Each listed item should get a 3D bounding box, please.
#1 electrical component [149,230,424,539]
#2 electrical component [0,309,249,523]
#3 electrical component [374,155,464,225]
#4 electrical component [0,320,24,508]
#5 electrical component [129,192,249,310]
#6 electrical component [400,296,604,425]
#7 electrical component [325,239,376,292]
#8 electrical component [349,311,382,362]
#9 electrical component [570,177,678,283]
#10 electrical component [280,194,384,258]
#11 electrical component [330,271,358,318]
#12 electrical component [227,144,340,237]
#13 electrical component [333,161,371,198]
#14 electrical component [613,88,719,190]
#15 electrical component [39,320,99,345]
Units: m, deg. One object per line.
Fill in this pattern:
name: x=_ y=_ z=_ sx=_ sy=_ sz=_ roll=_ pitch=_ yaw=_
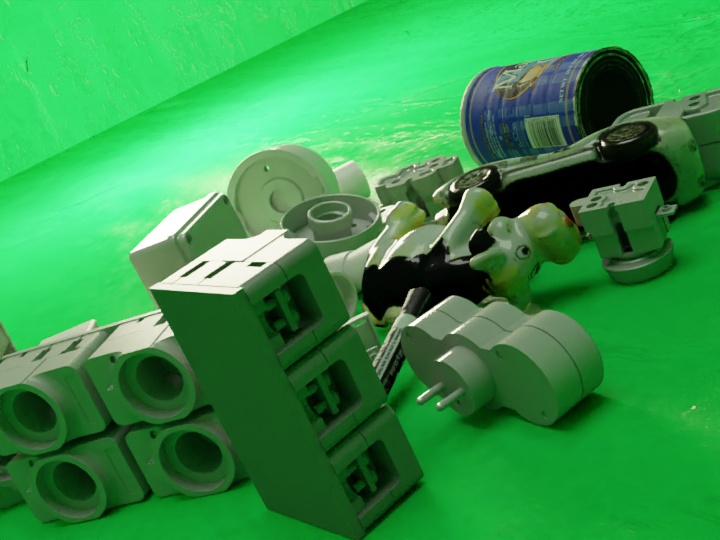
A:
electrical component: x=-0.036 y=0.059 z=0.579 sx=0.062 sy=0.150 sz=0.089 roll=-36 pitch=22 yaw=-31
electrical component: x=-0.149 y=0.093 z=0.694 sx=0.186 sy=0.105 sz=0.060 roll=-16 pitch=20 yaw=22
electrical component: x=0.059 y=-0.062 z=0.953 sx=0.078 sy=0.057 sz=0.058 roll=-15 pitch=20 yaw=25
electrical component: x=-0.299 y=0.087 z=0.765 sx=0.105 sy=0.186 sz=0.060 roll=-23 pitch=18 yaw=1
electrical component: x=-0.132 y=0.004 z=0.920 sx=0.056 sy=0.108 sz=0.108 roll=-19 pitch=18 yaw=21
electrical component: x=0.065 y=0.058 z=0.616 sx=0.074 sy=0.052 sz=0.138 roll=-33 pitch=20 yaw=-26
electrical component: x=0.000 y=0.000 z=0.880 sx=0.065 sy=0.044 sz=0.044 roll=-13 pitch=20 yaw=43
electrical component: x=-0.020 y=0.067 z=0.713 sx=0.081 sy=0.042 sz=0.064 roll=-27 pitch=19 yaw=-7
electrical component: x=0.178 y=-0.025 z=0.707 sx=0.066 sy=0.055 sz=0.048 roll=-11 pitch=22 yaw=33
electrical component: x=-0.025 y=-0.025 z=0.970 sx=0.099 sy=0.064 sz=0.099 roll=-5 pitch=31 yaw=3
electrical component: x=-0.036 y=0.024 z=0.847 sx=0.055 sy=0.045 sz=0.045 roll=-5 pitch=25 yaw=44
electrical component: x=-0.072 y=-0.074 z=1.077 sx=0.108 sy=0.108 sz=0.060 roll=-17 pitch=13 yaw=20
electrical component: x=-0.034 y=-0.078 z=1.136 sx=0.081 sy=0.043 sz=0.043 roll=-28 pitch=19 yaw=-13
electrical component: x=0.244 y=-0.094 z=0.814 sx=0.095 sy=0.059 sz=0.053 roll=-11 pitch=22 yaw=34
electrical component: x=-0.208 y=0.081 z=0.835 sx=0.047 sy=0.083 sz=0.075 roll=-23 pitch=18 yaw=3
